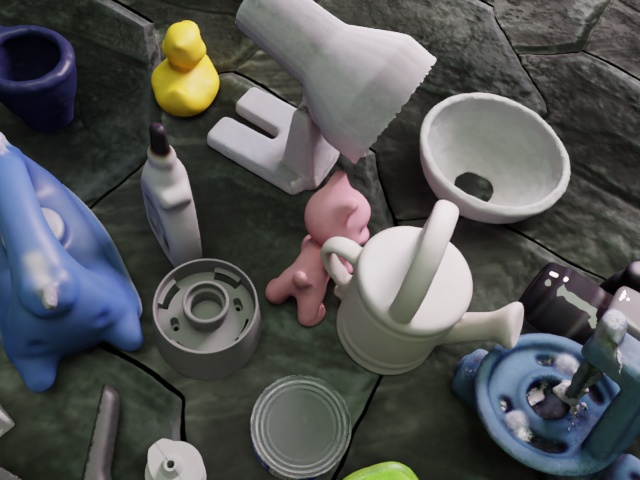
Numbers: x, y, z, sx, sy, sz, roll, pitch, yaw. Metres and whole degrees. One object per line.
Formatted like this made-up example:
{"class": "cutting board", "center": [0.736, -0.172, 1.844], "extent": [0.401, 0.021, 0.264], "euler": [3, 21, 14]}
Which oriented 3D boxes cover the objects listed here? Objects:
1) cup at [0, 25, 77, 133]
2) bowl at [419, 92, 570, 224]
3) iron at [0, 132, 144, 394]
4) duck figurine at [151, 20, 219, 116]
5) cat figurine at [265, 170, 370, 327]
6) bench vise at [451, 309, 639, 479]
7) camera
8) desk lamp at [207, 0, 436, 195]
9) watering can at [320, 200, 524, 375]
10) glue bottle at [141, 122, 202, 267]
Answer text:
{"class": "cup", "center": [-0.306, -0.167, 0.603], "extent": [0.117, 0.095, 0.092], "euler": [39, 62, 14]}
{"class": "bowl", "center": [0.183, -0.080, 0.641], "extent": [0.167, 0.075, 0.167], "euler": [4, 60, -7]}
{"class": "iron", "center": [-0.250, -0.011, 0.495], "extent": [0.119, 0.141, 0.258], "euler": [-24, 67, -21]}
{"class": "duck figurine", "center": [-0.155, -0.201, 0.651], "extent": [0.077, 0.086, 0.104], "euler": [6, 60, -5]}
{"class": "cat figurine", "center": [0.005, 0.002, 0.542], "extent": [0.067, 0.118, 0.128], "euler": [28, 60, 8]}
{"class": "bench vise", "center": [0.219, 0.137, 0.438], "extent": [0.207, 0.220, 0.122], "euler": [29, 60, 8]}
{"class": "camera", "center": [0.276, 0.068, 0.556], "extent": [0.136, 0.101, 0.143], "euler": [37, 62, 12]}
{"class": "desk lamp", "center": [-0.010, -0.139, 0.564], "extent": [0.203, 0.213, 0.118], "euler": [29, 60, 8]}
{"class": "watering can", "center": [0.085, 0.040, 0.488], "extent": [0.173, 0.194, 0.101], "euler": [8, 59, -4]}
{"class": "glue bottle", "center": [-0.136, -0.043, 0.513], "extent": [0.037, 0.173, 0.078], "euler": [-24, 67, -21]}
